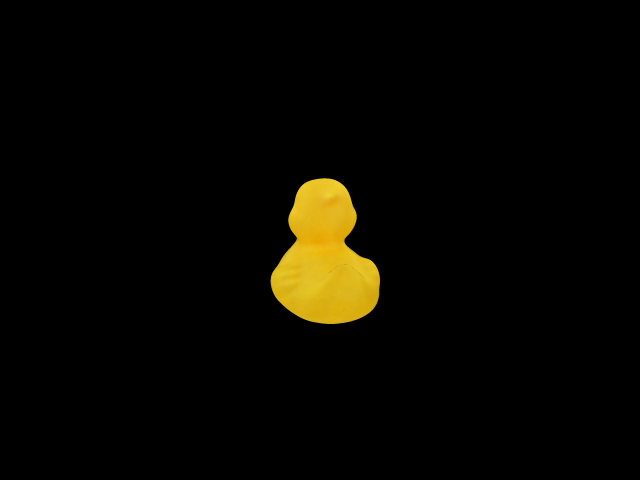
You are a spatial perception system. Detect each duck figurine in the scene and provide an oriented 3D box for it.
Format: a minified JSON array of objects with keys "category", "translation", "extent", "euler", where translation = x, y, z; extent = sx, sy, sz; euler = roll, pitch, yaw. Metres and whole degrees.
[{"category":"duck figurine","translation":[0.004,0.001,0.400],"extent":[0.077,0.086,0.104],"euler":[-6,23,-14]}]
